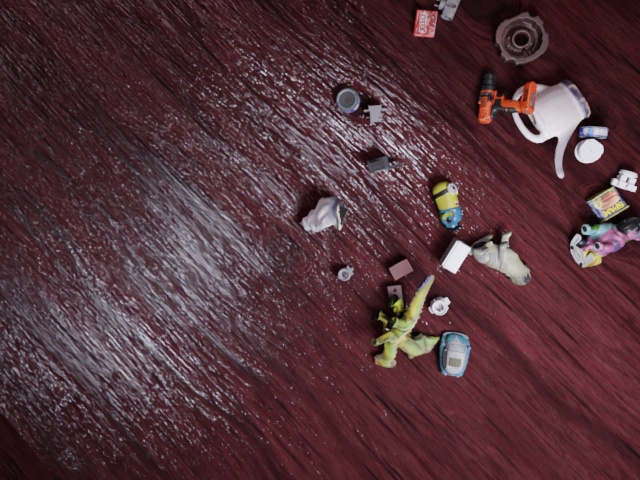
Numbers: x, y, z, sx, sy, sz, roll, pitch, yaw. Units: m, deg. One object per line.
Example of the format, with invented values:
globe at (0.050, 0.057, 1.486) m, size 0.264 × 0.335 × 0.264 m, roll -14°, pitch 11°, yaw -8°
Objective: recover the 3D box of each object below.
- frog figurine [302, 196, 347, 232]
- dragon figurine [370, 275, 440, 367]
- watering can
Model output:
frog figurine at (0.006, -0.095, 1.897) m, size 0.159 × 0.120 × 0.140 m, roll -2°, pitch 60°, yaw 20°
dragon figurine at (0.326, 0.318, 1.846) m, size 0.240 × 0.125 × 0.406 m, roll 37°, pitch 110°, yaw -25°
watering can at (0.793, -0.392, 1.719) m, size 0.223 × 0.103 × 0.352 m, roll -29°, pitch 71°, yaw 13°
